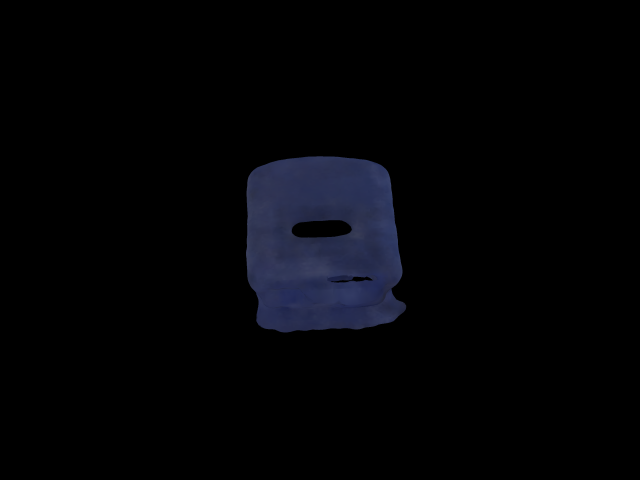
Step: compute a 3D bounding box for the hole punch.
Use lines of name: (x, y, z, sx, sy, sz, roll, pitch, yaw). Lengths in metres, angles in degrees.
hole punch: (0.004, 0.001, 0.400, 0.108, 0.091, 0.101, -3, 37, -4)
